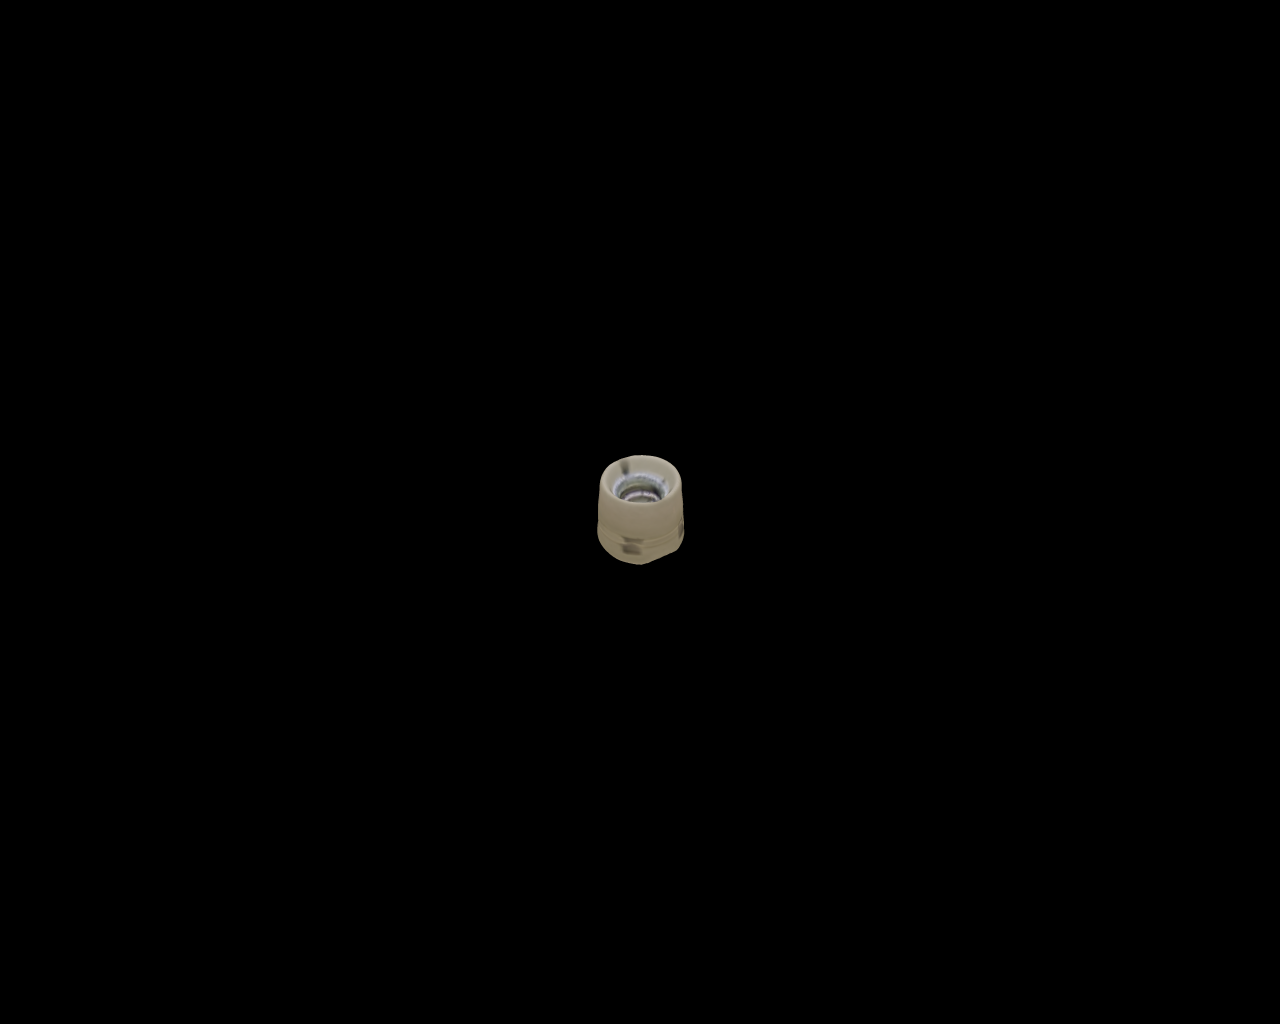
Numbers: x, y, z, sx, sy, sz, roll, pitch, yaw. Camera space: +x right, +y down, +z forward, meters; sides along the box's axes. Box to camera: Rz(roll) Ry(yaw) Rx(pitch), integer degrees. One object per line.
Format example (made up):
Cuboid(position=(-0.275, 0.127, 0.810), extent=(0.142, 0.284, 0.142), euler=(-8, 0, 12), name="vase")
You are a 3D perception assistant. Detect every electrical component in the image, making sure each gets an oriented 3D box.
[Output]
Cuboid(position=(0.001, -0.003, 0.650), extent=(0.055, 0.047, 0.055), euler=(0, 42, 0), name="electrical component")
